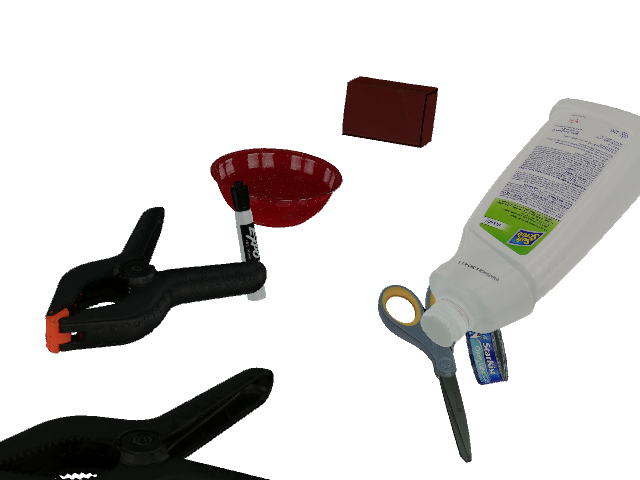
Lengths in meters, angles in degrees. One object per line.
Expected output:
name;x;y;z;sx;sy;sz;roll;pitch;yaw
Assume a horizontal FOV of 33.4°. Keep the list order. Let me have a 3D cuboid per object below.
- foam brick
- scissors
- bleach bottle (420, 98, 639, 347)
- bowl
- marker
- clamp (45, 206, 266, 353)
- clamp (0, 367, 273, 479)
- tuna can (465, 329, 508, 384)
foam brick;0.065;-0.120;0.995;0.078;0.051;0.053;11;17;16
scissors;0.093;0.107;0.963;0.096;0.201;0.016;9;-44;3
bleach bottle;0.157;-0.012;0.819;0.103;0.068;0.250;21;52;40
bowl;-0.056;-0.059;1.309;0.162;0.055;0.162;5;26;-3
marker;-0.072;0.000;1.058;0.020;0.121;0.020;-7;16;2
clamp;-0.138;0.027;0.782;0.171;0.039;0.120;-21;38;-40
clamp;-0.095;0.119;0.585;0.209;0.036;0.165;-1;21;-15
tuna can;0.196;0.127;1.261;0.034;0.086;0.086;-12;-3;14
